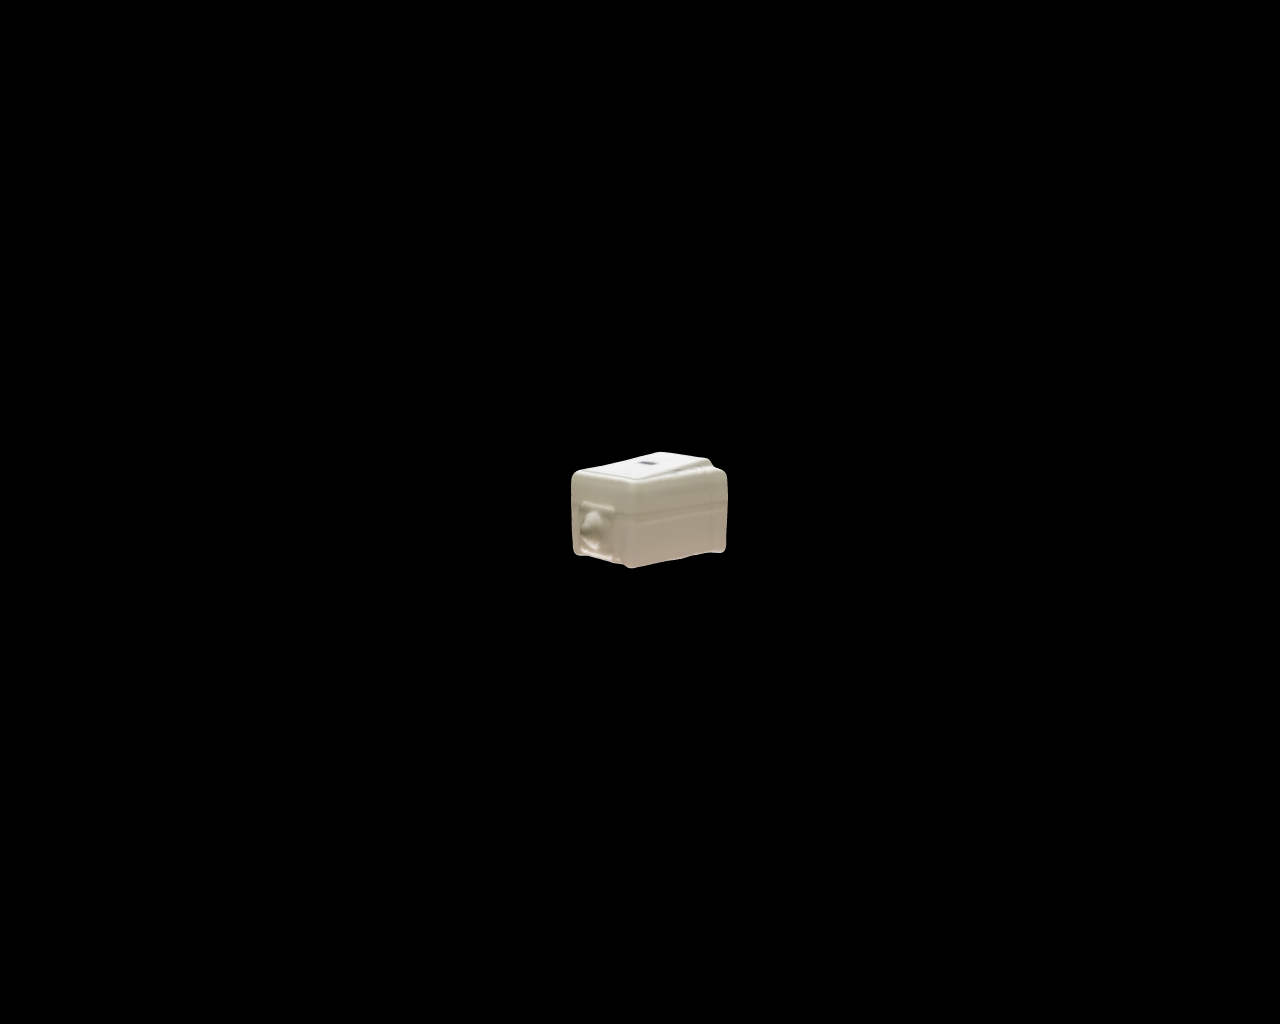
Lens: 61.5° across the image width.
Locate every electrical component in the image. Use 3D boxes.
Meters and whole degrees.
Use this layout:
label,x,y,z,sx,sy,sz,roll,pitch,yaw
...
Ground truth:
label,x,y,z,sx,sy,sz,roll,pitch,yaw
electrical component,0.001,-0.003,0.650,0.096,0.061,0.062,-8,13,-39
